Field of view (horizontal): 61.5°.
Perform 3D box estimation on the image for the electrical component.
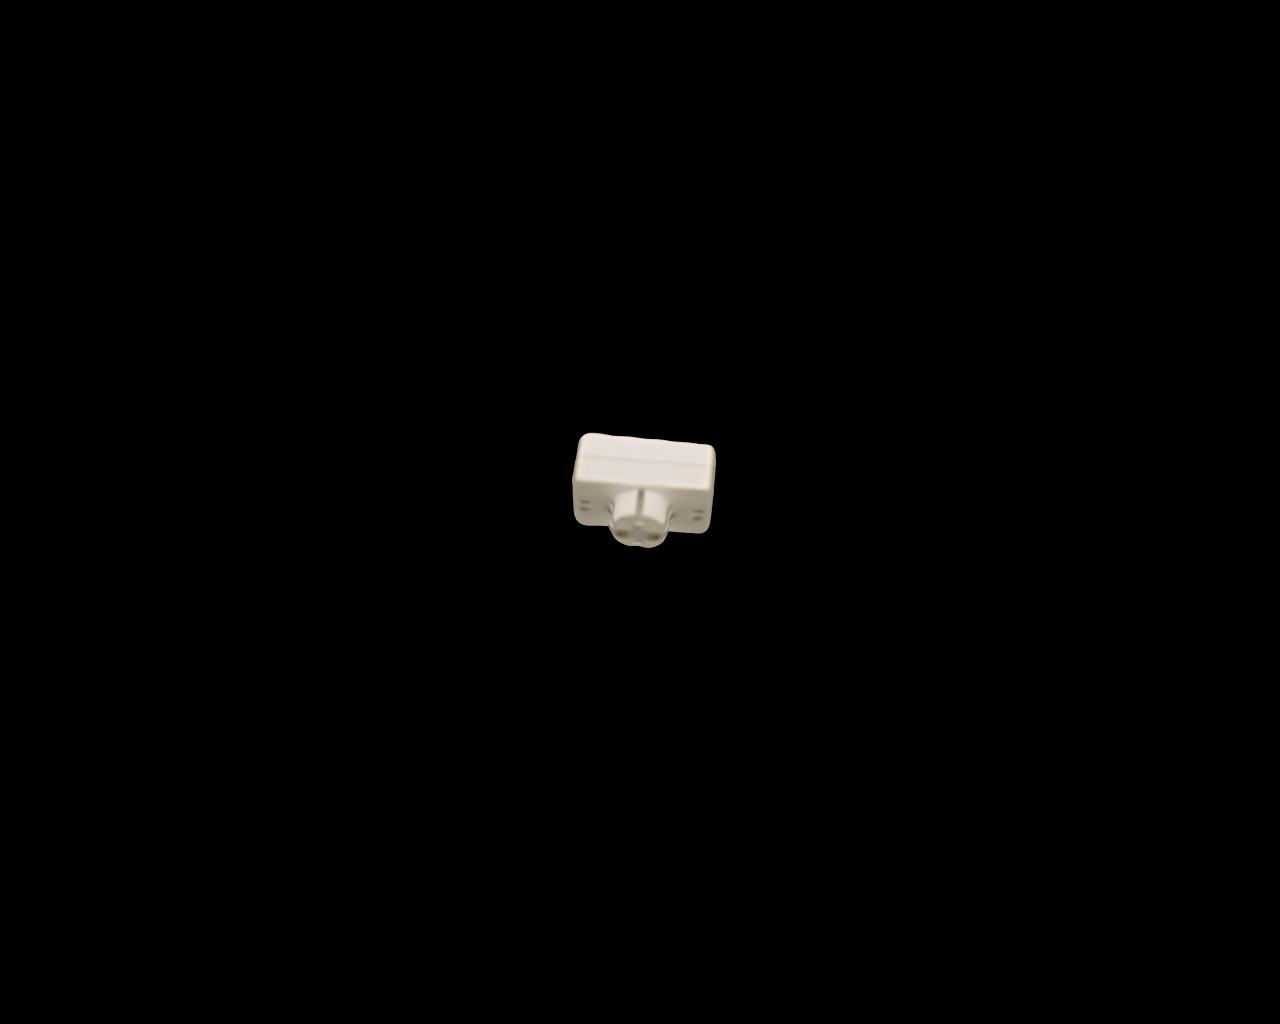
[{"bbox_3d":[0.001,-0.003,0.650,0.083,0.076,0.047,5,-37,4],"label":"electrical component"}]
